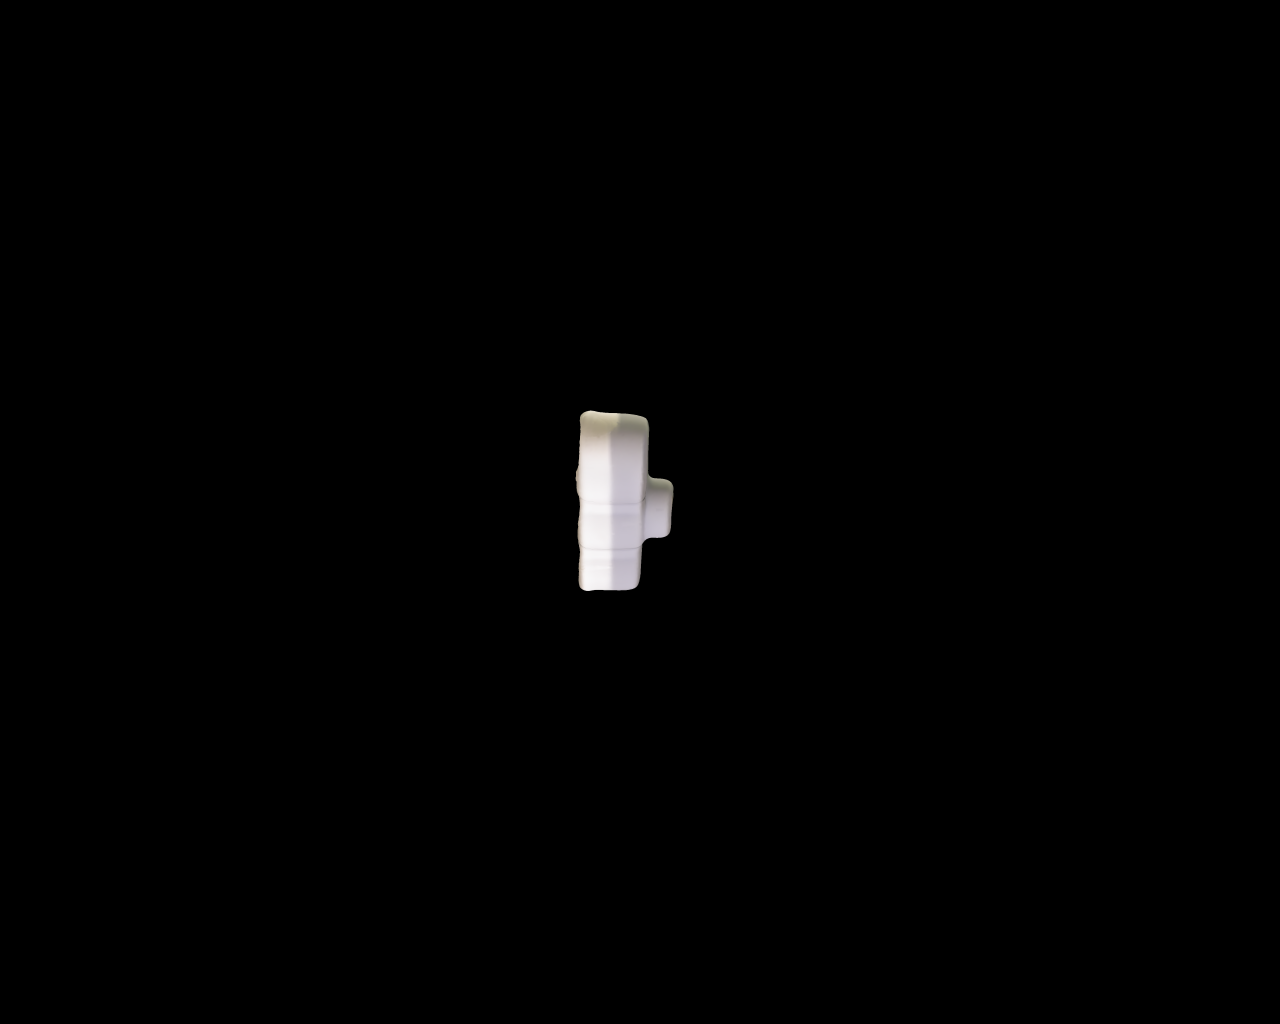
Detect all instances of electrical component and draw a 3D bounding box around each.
[{"bbox_3d":[0.001,-0.003,0.650,0.074,0.052,0.138,2,-40,-2],"label":"electrical component"}]
